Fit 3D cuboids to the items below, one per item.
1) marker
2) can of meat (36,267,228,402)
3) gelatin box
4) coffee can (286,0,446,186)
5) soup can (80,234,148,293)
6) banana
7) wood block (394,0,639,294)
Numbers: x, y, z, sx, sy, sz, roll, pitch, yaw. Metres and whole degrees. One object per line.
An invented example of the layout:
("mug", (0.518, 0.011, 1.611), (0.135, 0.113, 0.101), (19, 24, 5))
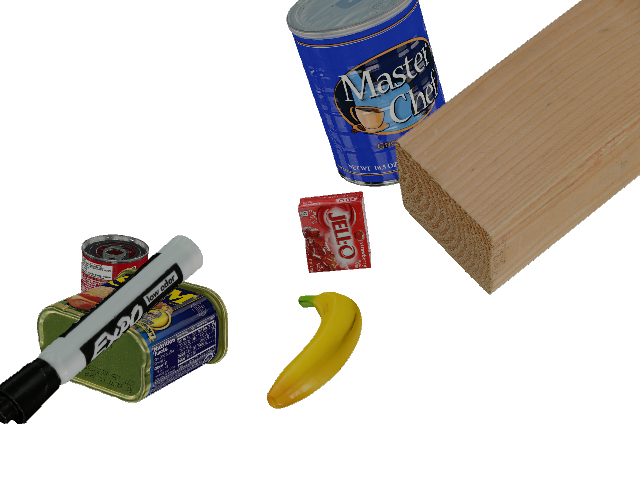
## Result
("marker", (-0.096, 0.038, 0.468), (0.020, 0.020, 0.121), (0, 33, 43))
("can of meat", (-0.128, 0.063, 0.726), (0.102, 0.057, 0.083), (13, 22, 30))
("gelatin box", (0.017, -0.009, 1.218), (0.073, 0.089, 0.030), (-5, 29, 7))
("coffee can", (0.042, -0.129, 0.851), (0.103, 0.140, 0.103), (-14, 33, 9))
("soup can", (-0.214, 0.054, 1.103), (0.068, 0.102, 0.068), (6, 21, -2))
("banana", (0.002, 0.091, 0.958), (0.070, 0.037, 0.197), (-26, 15, 17))
("wood block", (0.157, -0.073, 0.686), (0.206, 0.091, 0.090), (-38, -26, -10))
